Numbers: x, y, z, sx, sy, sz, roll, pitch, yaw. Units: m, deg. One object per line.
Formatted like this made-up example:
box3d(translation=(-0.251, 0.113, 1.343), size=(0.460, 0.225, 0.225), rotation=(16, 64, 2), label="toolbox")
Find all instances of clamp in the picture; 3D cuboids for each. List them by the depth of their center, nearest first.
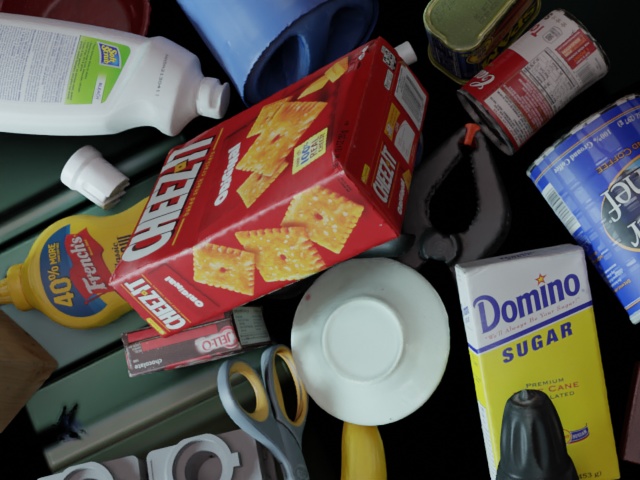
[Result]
box3d(translation=(-0.006, 0.001, 0.843), size=(0.172, 0.039, 0.120), rotation=(-45, 56, 20), label="clamp")
box3d(translation=(0.105, 0.015, 0.847), size=(0.164, 0.036, 0.210), rotation=(22, 92, 11), label="clamp")

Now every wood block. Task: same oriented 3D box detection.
box3d(translation=(-0.303, 0.098, 0.829), size=(0.090, 0.206, 0.091), rotation=(40, 91, 13), label="wood block")

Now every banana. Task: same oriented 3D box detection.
box3d(translation=(0.013, 0.229, 0.837), size=(0.070, 0.037, 0.198), rotation=(25, 87, 13), label="banana")

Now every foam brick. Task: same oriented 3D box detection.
box3d(translation=(0.256, 0.133, 0.797), size=(0.053, 0.051, 0.078), rotation=(12, 85, 13), label="foam brick")

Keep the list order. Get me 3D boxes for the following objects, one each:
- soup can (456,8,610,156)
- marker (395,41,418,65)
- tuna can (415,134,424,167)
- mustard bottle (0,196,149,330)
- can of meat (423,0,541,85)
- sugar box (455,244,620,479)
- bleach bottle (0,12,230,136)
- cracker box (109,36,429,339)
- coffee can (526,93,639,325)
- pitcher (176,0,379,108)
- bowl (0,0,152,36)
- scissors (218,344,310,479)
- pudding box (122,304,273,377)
box3d(translation=(0.168, -0.124, 0.841), size=(0.102, 0.068, 0.068), rotation=(-40, 77, 3), label="soup can")
box3d(translation=(0.024, -0.129, 0.891), size=(0.121, 0.020, 0.020), rotation=(-28, 78, 3), label="marker")
box3d(translation=(0.041, -0.080, 0.876), size=(0.086, 0.033, 0.086), rotation=(-2, 82, 11), label="tuna can")
box3d(translation=(-0.184, 0.023, 0.893), size=(0.192, 0.058, 0.096), rotation=(-14, 82, 9), label="mustard bottle")
box3d(translation=(0.129, -0.183, 0.848), size=(0.057, 0.084, 0.102), rotation=(40, 91, 14), label="can of meat")
box3d(translation=(0.162, 0.097, 0.798), size=(0.093, 0.048, 0.176), rotation=(-11, 96, -2), label="sugar box")
box3d(translation=(-0.197, -0.123, 0.857), size=(0.251, 0.068, 0.102), rotation=(10, 86, 10), label="bleach bottle")
box3d(translation=(-0.035, -0.039, 0.762), size=(0.214, 0.164, 0.072), rotation=(-23, 122, 31), label="cracker box")
box3d(translation=(0.236, -0.023, 0.796), size=(0.103, 0.102, 0.140), rotation=(-34, 77, 4), label="coffee can")
box3d(translation=(-0.067, -0.241, 0.868), size=(0.149, 0.145, 0.243), rotation=(-38, 74, 3), label="pitcher")
box3d(translation=(-0.216, -0.187, 0.929), size=(0.162, 0.055, 0.162), rotation=(-2, 82, 10), label="bowl")
box3d(translation=(-0.034, 0.172, 0.817), size=(0.016, 0.096, 0.202), rotation=(-32, 54, 38), label="scissors")
box3d(translation=(-0.094, 0.078, 0.839), size=(0.090, 0.113, 0.039), rotation=(-14, 86, 9), label="pudding box")
